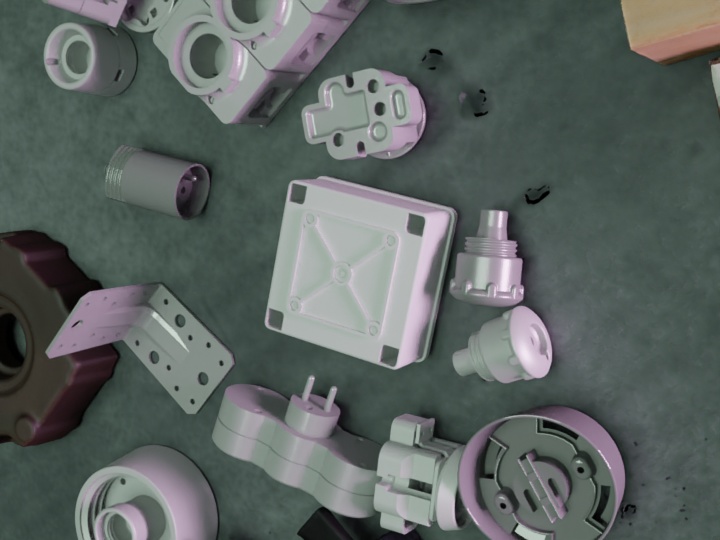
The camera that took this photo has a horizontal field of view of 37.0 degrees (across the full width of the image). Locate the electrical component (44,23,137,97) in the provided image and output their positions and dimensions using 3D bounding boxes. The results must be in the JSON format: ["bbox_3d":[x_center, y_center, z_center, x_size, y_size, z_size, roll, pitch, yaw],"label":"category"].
[{"bbox_3d":[-0.208,-0.162,0.826,0.055,0.047,0.055,3,97,26],"label":"electrical component"}]

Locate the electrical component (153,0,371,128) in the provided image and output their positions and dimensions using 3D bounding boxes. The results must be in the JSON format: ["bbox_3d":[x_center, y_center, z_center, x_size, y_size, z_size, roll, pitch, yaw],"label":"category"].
[{"bbox_3d":[-0.064,-0.183,0.743,0.089,0.062,0.150,49,114,14],"label":"electrical component"}]

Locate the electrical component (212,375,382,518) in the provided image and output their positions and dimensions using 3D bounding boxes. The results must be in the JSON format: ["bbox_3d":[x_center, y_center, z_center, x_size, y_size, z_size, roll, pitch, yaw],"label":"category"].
[{"bbox_3d":[-0.037,0.112,0.766,0.138,0.052,0.073,24,105,22],"label":"electrical component"}]

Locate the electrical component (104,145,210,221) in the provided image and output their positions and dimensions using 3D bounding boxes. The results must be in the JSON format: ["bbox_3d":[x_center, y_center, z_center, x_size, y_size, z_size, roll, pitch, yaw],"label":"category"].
[{"bbox_3d":[-0.159,-0.068,0.814,0.081,0.043,0.043,16,102,25],"label":"electrical component"}]

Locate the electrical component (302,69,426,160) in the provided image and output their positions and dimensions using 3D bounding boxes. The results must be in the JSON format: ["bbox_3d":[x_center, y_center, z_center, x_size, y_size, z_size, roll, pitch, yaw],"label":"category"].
[{"bbox_3d":[0.009,-0.103,0.718,0.078,0.057,0.058,-9,92,27],"label":"electrical component"}]

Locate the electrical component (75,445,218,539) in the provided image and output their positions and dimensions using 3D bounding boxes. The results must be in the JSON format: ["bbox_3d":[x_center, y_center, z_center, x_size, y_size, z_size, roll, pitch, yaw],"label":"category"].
[{"bbox_3d":[-0.173,0.196,0.839,0.108,0.060,0.108,3,97,27],"label":"electrical component"}]

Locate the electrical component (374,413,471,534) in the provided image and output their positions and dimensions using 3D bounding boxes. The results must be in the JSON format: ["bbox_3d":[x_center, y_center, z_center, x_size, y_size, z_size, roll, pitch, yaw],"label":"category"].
[{"bbox_3d":[0.048,0.142,0.725,0.057,0.058,0.078,11,99,28],"label":"electrical component"}]

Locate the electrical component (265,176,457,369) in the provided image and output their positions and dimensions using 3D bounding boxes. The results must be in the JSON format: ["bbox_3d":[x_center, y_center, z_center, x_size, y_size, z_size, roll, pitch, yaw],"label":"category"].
[{"bbox_3d":[0.000,0.000,0.734,0.109,0.056,0.108,16,102,24],"label":"electrical component"}]

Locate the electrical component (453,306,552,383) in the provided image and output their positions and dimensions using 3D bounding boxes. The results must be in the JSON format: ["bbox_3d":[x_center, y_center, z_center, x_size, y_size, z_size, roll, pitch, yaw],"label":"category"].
[{"bbox_3d":[0.090,0.053,0.702,0.062,0.048,0.048,-22,85,34],"label":"electrical component"}]

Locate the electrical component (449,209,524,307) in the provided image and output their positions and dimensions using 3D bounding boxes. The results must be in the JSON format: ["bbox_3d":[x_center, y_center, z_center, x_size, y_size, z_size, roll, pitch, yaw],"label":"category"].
[{"bbox_3d":[0.084,-0.008,0.698,0.048,0.048,0.062,6,92,26],"label":"electrical component"}]

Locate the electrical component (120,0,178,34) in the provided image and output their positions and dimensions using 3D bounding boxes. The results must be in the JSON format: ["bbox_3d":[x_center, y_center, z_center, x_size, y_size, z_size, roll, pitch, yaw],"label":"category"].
[{"bbox_3d":[-0.145,-0.200,0.790,0.055,0.047,0.055,3,97,26],"label":"electrical component"}]

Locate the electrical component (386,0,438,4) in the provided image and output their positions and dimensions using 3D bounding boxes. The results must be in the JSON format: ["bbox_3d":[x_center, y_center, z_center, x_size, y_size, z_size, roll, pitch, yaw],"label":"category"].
[{"bbox_3d":[0.075,-0.218,0.675,0.138,0.052,0.073,-6,93,26],"label":"electrical component"}]

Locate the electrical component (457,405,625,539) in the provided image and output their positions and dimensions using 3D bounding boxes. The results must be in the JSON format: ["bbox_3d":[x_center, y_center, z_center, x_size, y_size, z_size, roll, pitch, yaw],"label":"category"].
[{"bbox_3d":[0.118,0.134,0.685,0.099,0.064,0.099,3,97,26],"label":"electrical component"}]

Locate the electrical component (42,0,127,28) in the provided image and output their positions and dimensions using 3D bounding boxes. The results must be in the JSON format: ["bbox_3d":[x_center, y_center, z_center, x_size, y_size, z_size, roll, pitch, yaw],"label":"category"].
[{"bbox_3d":[-0.214,-0.253,0.779,0.150,0.062,0.089,47,115,42],"label":"electrical component"}]
